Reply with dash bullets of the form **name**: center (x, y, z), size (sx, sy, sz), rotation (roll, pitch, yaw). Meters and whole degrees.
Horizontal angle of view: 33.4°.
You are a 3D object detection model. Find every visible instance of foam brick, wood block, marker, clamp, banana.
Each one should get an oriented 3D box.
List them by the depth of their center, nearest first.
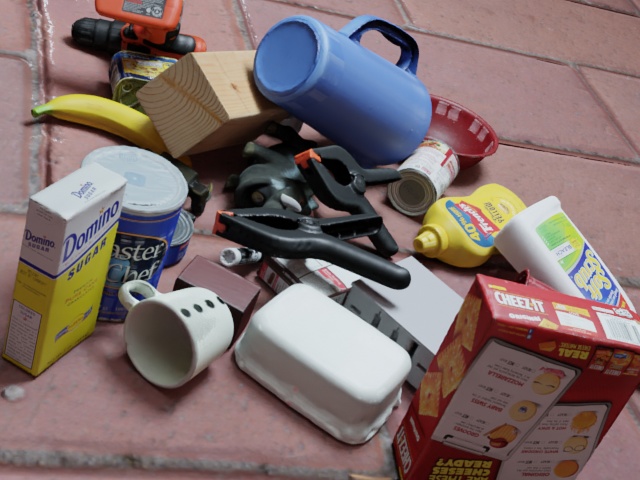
- **foam brick**: center (-0.108, 0.061, 1.074), size (0.078, 0.053, 0.051), rotation (26, 34, 7)
- **clamp**: center (-0.007, 0.001, 1.138), size (0.209, 0.036, 0.165), rotation (7, 22, -19)
- **marker**: center (-0.079, 0.017, 1.139), size (0.020, 0.020, 0.121), rotation (30, 8, 11)
- **clamp**: center (0.039, -0.052, 1.260), size (0.171, 0.039, 0.120), rotation (19, 53, -39)
- **wood block**: center (-0.116, -0.168, 1.284), size (0.091, 0.090, 0.205), rotation (59, 24, 3)
- **banana**: center (-0.243, -0.134, 1.285), size (0.197, 0.037, 0.069), rotation (18, 50, -4)

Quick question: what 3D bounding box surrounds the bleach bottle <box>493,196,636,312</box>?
- **bleach bottle**: center (0.321, 0.068, 1.272), size (0.102, 0.068, 0.251), rotation (-25, 69, -40)

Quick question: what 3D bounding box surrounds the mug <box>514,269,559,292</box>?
- **mug**: center (0.246, 0.092, 1.213), size (0.081, 0.093, 0.117), rotation (28, 1, -1)

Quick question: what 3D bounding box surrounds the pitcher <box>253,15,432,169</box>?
- **pitcher**: center (0.032, -0.196, 1.323), size (0.242, 0.145, 0.149), rotation (22, 52, -54)

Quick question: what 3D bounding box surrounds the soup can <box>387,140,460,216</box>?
- **soup can**: center (0.136, -0.081, 1.394), size (0.068, 0.069, 0.102), rotation (29, 35, 9)

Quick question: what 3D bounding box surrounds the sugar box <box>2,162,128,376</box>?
- **sugar box**: center (-0.225, 0.026, 0.944), size (0.048, 0.176, 0.093), rotation (29, 34, 11)

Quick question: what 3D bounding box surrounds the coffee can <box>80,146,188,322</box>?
- **coffee can**: center (-0.195, -0.005, 1.037), size (0.102, 0.140, 0.103), rotation (15, 35, -11)

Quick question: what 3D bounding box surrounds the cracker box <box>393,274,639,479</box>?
- **cracker box**: center (0.181, 0.145, 0.979), size (0.164, 0.214, 0.072), rotation (12, 34, -15)

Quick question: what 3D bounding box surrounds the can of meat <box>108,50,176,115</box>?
- **can of meat**: center (-0.218, -0.196, 1.363), size (0.102, 0.057, 0.084), rotation (7, 34, -22)

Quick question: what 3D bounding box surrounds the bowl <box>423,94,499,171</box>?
- **bowl**: center (0.168, -0.144, 1.510), size (0.162, 0.055, 0.162), rotation (15, 35, -11)

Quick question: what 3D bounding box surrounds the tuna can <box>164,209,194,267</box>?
- **tuna can**: center (-0.181, -0.009, 1.146), size (0.086, 0.034, 0.086), rotation (15, 35, -11)

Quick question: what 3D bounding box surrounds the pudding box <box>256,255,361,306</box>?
- **pudding box**: center (0.001, 0.038, 1.181), size (0.090, 0.039, 0.113), rotation (41, 36, 26)

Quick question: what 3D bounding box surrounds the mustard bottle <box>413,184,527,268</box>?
- **mustard bottle**: center (0.184, -0.013, 1.336), size (0.191, 0.058, 0.096), rotation (-16, 63, -42)

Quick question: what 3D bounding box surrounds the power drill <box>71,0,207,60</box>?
- **power drill**: center (-0.240, -0.278, 1.374), size (0.184, 0.057, 0.188), rotation (9, -8, -2)
